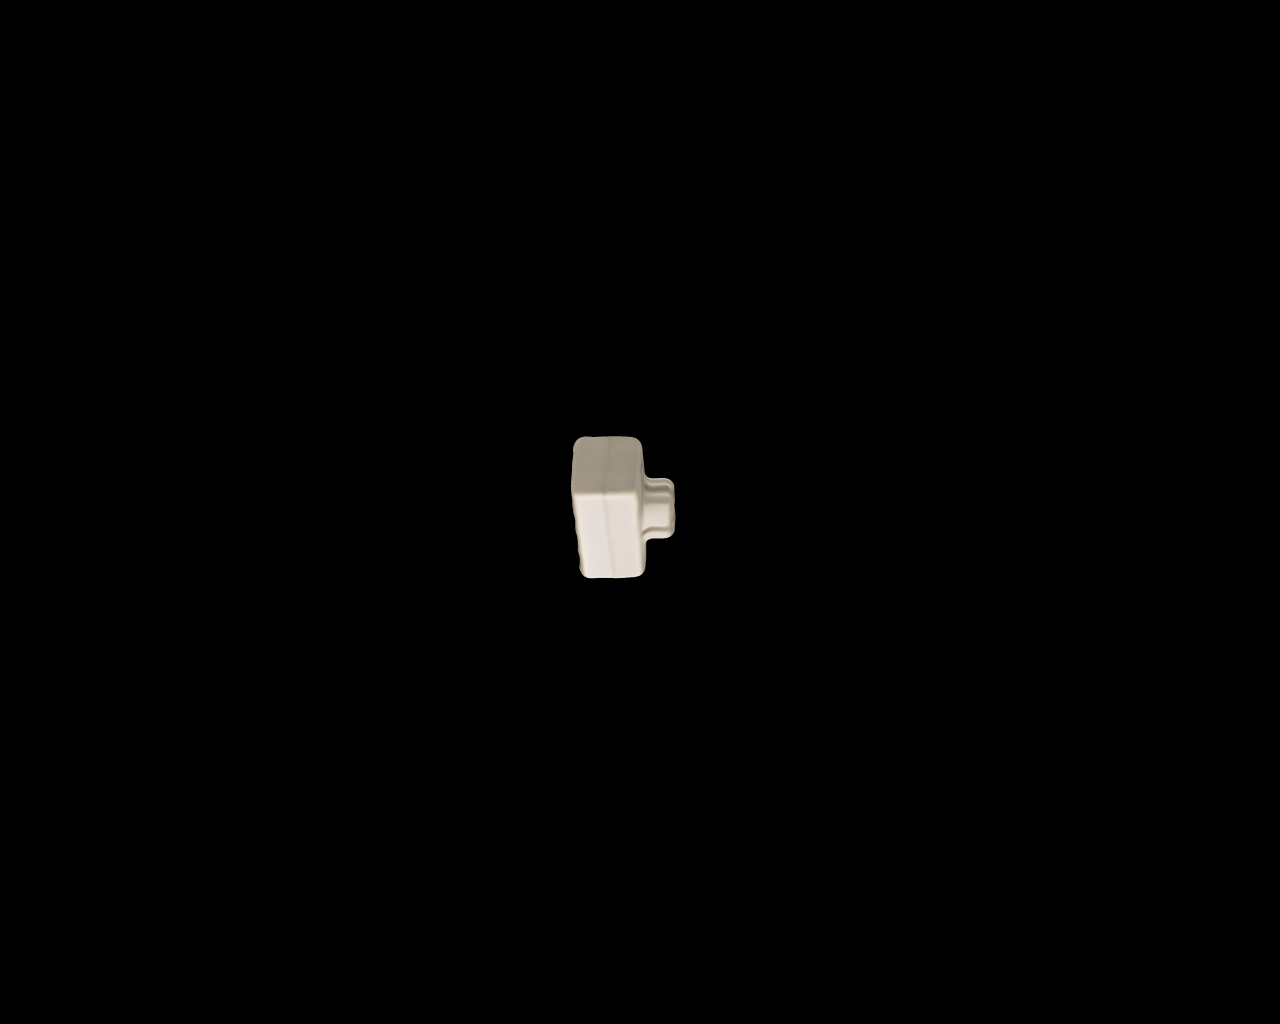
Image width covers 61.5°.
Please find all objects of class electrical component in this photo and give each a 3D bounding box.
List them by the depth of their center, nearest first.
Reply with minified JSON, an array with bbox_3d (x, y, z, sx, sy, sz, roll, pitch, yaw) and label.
[{"bbox_3d":[0.001,-0.003,0.650,0.076,0.047,0.083,-2,-40,2],"label":"electrical component"}]
